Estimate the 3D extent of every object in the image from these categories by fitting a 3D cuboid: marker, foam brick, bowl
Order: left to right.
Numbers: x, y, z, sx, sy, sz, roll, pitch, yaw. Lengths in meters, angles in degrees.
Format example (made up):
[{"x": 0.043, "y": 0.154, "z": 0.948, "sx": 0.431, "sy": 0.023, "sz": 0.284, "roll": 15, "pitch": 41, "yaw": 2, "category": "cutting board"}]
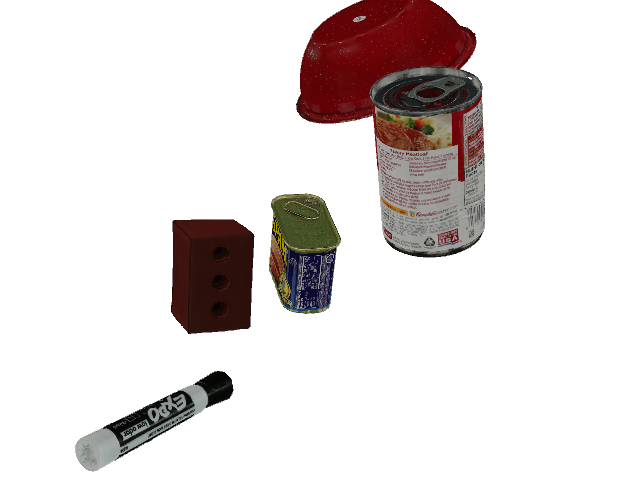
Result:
[{"x": -0.090, "y": 0.100, "z": 0.607, "sx": 0.020, "sy": 0.020, "sz": 0.120, "roll": 0, "pitch": 12, "yaw": 33, "category": "marker"}, {"x": -0.085, "y": 0.026, "z": 0.830, "sx": 0.052, "sy": 0.078, "sz": 0.051, "roll": -3, "pitch": 15, "yaw": -22, "category": "foam brick"}, {"x": 0.044, "y": -0.162, "z": 0.887, "sx": 0.162, "sy": 0.055, "sz": 0.162, "roll": -21, "pitch": 27, "yaw": 11, "category": "bowl"}]

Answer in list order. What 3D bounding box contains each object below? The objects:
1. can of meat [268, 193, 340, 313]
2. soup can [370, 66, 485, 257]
[{"x": -0.019, "y": 0.014, "z": 1.095, "sx": 0.057, "sy": 0.084, "sz": 0.102, "roll": -4, "pitch": 35, "yaw": -14, "category": "can of meat"}, {"x": 0.069, "y": -0.049, "z": 0.669, "sx": 0.068, "sy": 0.102, "sz": 0.068, "roll": -5, "pitch": 31, "yaw": 3, "category": "soup can"}]
